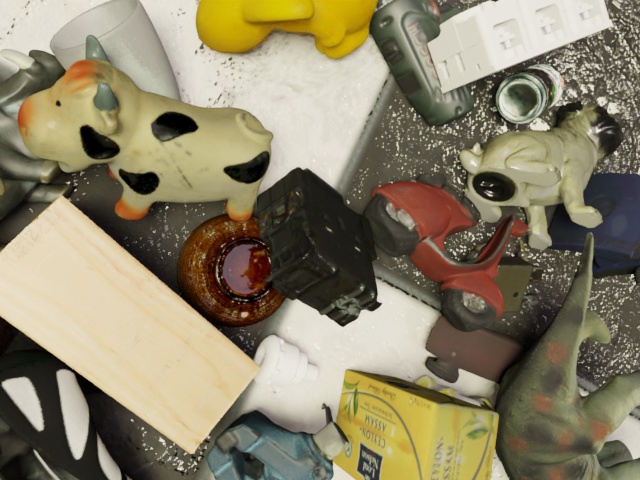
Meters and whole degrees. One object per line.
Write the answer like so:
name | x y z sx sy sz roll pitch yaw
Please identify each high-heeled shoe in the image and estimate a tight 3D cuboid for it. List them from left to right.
high-heeled shoe | -0.199 0.206 0.396 0.086 0.145 0.248 -8 79 13

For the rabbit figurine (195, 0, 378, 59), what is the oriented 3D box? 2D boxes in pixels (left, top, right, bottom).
rabbit figurine | -0.035 -0.224 0.509 0.173 0.162 0.121 -20 104 -3

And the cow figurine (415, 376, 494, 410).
cow figurine | 0.128 0.240 0.569 0.098 0.068 0.167 26 78 -24

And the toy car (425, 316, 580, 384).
toy car | 0.205 0.134 0.611 0.202 0.053 0.089 23 98 -17

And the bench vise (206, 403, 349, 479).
bench vise | -0.029 0.277 0.464 0.224 0.129 0.240 -38 82 -12

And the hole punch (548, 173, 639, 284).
hole punch | 0.352 -0.023 0.651 0.092 0.116 0.142 33 75 -7

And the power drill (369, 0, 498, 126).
power drill | 0.150 -0.260 0.607 0.207 0.086 0.232 -26 97 -25

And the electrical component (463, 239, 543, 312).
electrical component | 0.213 0.042 0.628 0.102 0.045 0.078 -4 116 -19

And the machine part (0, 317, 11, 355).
machine part | -0.288 0.115 0.361 0.056 0.179 0.179 35 75 -12

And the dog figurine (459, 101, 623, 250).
dog figurine | 0.262 -0.111 0.639 0.172 0.121 0.190 37 60 -18

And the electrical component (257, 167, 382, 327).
electrical component | -0.001 -0.002 0.504 0.114 0.058 0.134 35 35 -41

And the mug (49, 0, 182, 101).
mug | -0.168 -0.146 0.473 0.081 0.110 0.107 -22 132 1

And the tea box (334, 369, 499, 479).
tea box | 0.078 0.183 0.496 0.068 0.170 0.098 14 79 -22

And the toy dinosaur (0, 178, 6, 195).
toy dinosaur | -0.461 -0.086 0.340 0.472 0.105 0.198 -3 94 -8

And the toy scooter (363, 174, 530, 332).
toy scooter | 0.143 -0.006 0.567 0.135 0.075 0.184 -38 79 -15

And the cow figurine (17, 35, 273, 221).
cow figurine | -0.128 -0.079 0.425 0.195 0.127 0.085 2 50 -32

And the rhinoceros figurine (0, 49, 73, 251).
rhinoceros figurine | -0.265 -0.068 0.441 0.112 0.073 0.190 33 77 -5

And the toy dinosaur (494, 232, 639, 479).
toy dinosaur | 0.248 0.207 0.557 0.192 0.131 0.404 -24 100 -10
